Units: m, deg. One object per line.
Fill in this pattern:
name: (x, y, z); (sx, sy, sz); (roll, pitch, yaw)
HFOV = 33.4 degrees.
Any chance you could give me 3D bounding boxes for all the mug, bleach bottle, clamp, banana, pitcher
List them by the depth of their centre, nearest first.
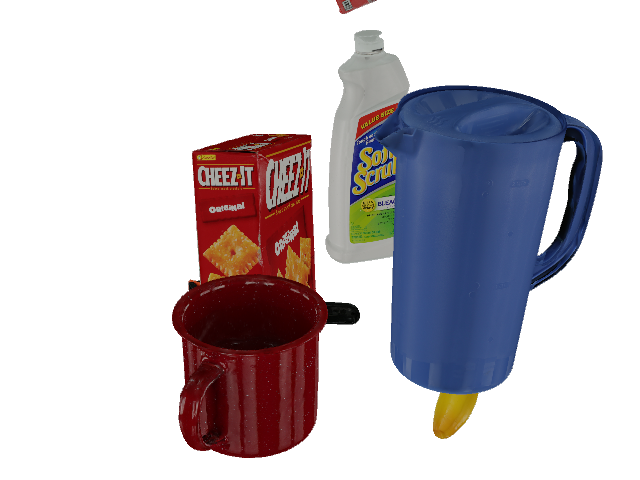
mug: (-0.047, 0.083, 0.643); (0.093, 0.081, 0.117); (12, 29, 22)
pitcher: (0.131, 0.001, 0.887); (0.149, 0.243, 0.144); (18, 31, 28)
banana: (0.132, 0.132, 1.107); (0.069, 0.037, 0.198); (-26, 30, 7)
bleach bottle: (0.050, -0.104, 1.176); (0.102, 0.251, 0.068); (-9, 25, -11)
clamp: (-0.081, 0.089, 1.252); (0.210, 0.036, 0.164); (14, 23, 27)

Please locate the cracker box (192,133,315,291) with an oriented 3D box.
cracker box: (-0.055, 0.012, 1.009); (0.072, 0.214, 0.164); (2, 11, 16)

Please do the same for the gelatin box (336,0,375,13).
gelatin box: (0.044, -0.238, 0.882); (0.089, 0.073, 0.030); (-18, 29, 15)
